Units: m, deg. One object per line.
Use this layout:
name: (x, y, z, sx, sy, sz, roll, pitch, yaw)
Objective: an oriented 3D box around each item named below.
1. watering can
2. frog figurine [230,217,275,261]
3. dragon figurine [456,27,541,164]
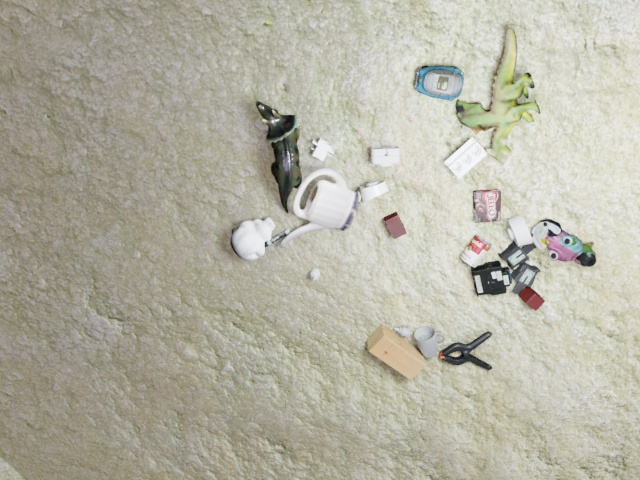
watering can: (0.005, -0.090, 1.779, 0.224, 0.106, 0.341, 17, 120, -14)
frog figurine: (-0.228, -0.006, 1.801, 0.158, 0.123, 0.138, -24, 88, 20)
dragon figurine: (0.564, -0.447, 1.671, 0.242, 0.124, 0.406, -19, 106, 15)
